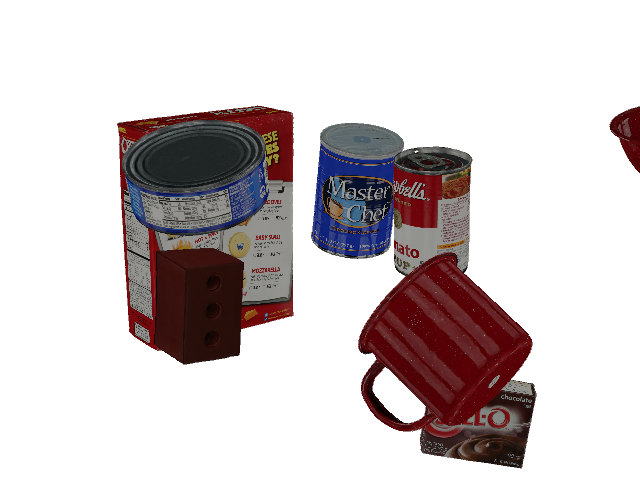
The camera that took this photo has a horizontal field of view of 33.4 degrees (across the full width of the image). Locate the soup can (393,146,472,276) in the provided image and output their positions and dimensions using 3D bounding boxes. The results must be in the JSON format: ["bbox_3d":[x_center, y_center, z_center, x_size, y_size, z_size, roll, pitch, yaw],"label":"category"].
[{"bbox_3d":[0.098,-0.024,0.936,0.068,0.102,0.068,-2,23,0],"label":"soup can"}]

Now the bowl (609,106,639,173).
[{"bbox_3d":[0.346,-0.082,0.971,0.162,0.055,0.162,-5,22,2],"label":"bowl"}]

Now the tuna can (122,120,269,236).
[{"bbox_3d":[-0.074,-0.038,0.640,0.086,0.034,0.086,-4,33,3],"label":"tuna can"}]

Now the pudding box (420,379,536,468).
[{"bbox_3d":[0.170,0.191,1.155,0.113,0.090,0.039,7,21,2],"label":"pudding box"}]

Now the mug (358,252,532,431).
[{"bbox_3d":[0.078,0.077,0.713,0.081,0.117,0.093,45,5,22],"label":"mug"}]

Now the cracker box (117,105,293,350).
[{"bbox_3d":[-0.109,-0.016,1.046,0.163,0.214,0.072,-12,19,-36],"label":"cracker box"}]

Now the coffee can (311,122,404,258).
[{"bbox_3d":[0.045,-0.063,1.328,0.103,0.140,0.103,4,27,-2],"label":"coffee can"}]

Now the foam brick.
[{"bbox_3d":[-0.095,0.049,0.829,0.052,0.078,0.051,-6,15,-34],"label":"foam brick"}]
